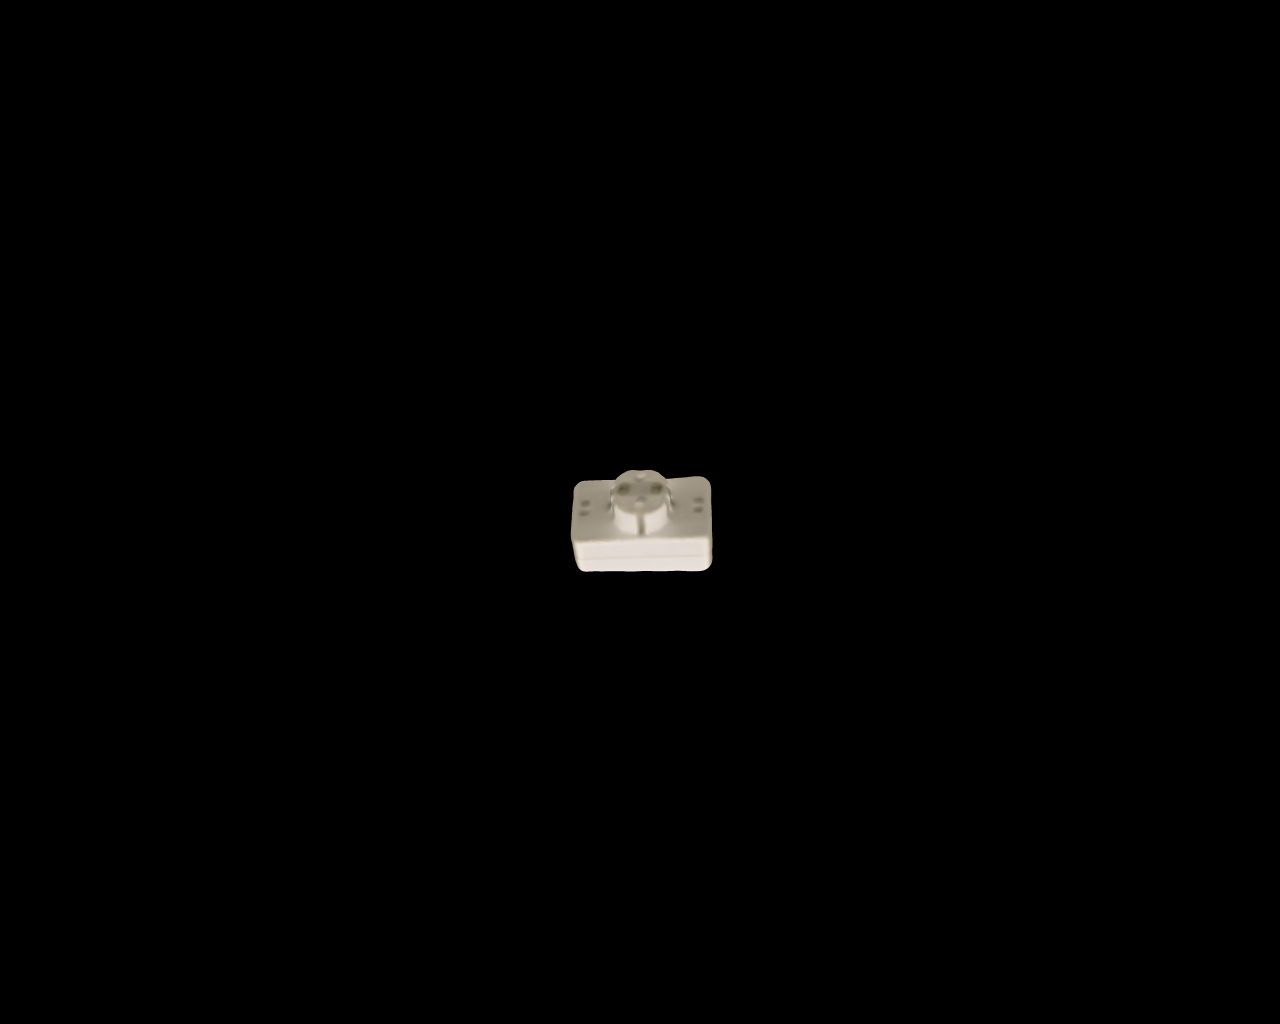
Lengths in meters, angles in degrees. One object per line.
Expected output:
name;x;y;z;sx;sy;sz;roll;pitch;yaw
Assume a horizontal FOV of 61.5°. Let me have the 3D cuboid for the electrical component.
electrical component;0.001;-0.003;0.650;0.083;0.047;0.075;-2;-35;2
